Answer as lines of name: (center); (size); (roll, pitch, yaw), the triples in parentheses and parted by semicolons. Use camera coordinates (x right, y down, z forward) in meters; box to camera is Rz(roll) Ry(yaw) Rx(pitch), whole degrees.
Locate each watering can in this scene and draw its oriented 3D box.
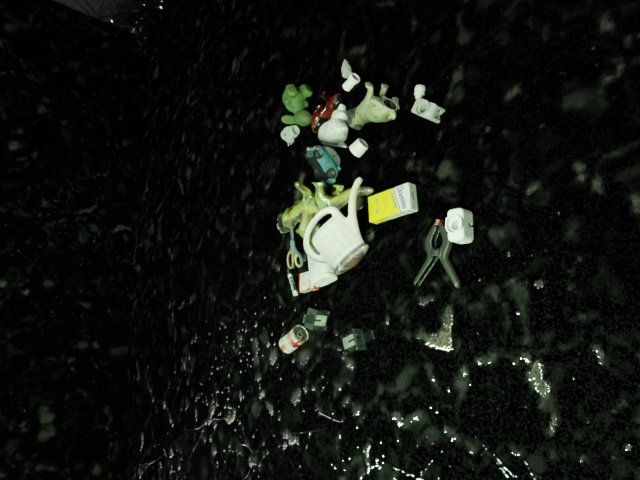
watering can: (0.081, -0.030, 1.747); (0.226, 0.105, 0.342); (51, 120, 14)

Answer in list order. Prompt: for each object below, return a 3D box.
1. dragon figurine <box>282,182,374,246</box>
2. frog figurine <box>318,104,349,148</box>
dragon figurine: (0.006, -0.095, 1.892); (0.411, 0.122, 0.243); (10, 89, 41)
frog figurine: (0.059, -0.432, 1.930); (0.139, 0.123, 0.158); (-143, 59, -68)
